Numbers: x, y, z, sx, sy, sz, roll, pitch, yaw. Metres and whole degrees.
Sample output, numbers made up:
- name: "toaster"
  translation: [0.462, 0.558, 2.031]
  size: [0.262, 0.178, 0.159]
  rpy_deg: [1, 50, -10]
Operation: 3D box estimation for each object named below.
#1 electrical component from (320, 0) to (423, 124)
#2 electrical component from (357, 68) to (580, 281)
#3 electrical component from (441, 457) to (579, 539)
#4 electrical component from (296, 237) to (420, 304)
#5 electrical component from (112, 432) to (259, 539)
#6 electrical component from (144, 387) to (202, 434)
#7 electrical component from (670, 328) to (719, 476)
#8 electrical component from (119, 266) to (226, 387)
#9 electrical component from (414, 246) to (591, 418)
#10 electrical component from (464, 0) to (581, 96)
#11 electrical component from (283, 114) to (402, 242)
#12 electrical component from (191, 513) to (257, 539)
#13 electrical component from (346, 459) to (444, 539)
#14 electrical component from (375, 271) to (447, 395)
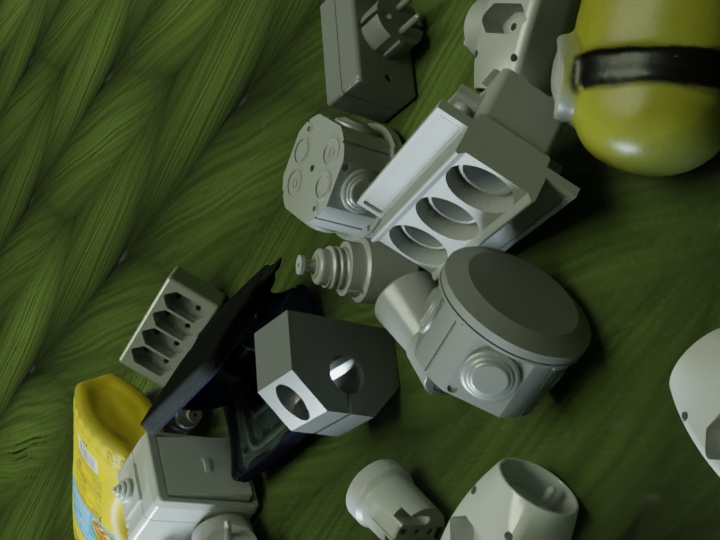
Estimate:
- name: "electrical component"
  translation: [0.015, -0.154, 0.705]
  size: [0.076, 0.047, 0.083]
  rpy_deg: [-34, 53, 46]
- name: "electrical component"
  translation: [0.057, -0.049, 0.565]
  size: [0.063, 0.079, 0.121]
  rpy_deg: [-61, 7, -25]
- name: "electrical component"
  translation: [0.077, 0.145, 0.515]
  size: [0.077, 0.043, 0.079]
  rpy_deg: [-64, 36, 19]
- name: "electrical component"
  translation: [0.000, 0.000, 0.654]
  size: [0.040, 0.078, 0.040]
  rpy_deg: [-175, 90, -70]
- name: "electrical component"
  translation: [-0.128, 0.155, 0.769]
  size: [0.061, 0.096, 0.061]
  rpy_deg: [-54, 40, 31]
- name: "electrical component"
  translation: [-0.150, 0.115, 0.867]
  size: [0.078, 0.040, 0.040]
  rpy_deg: [-7, 73, 55]
- name: "electrical component"
  translation: [0.169, 0.048, 0.411]
  size: [0.079, 0.043, 0.077]
  rpy_deg: [-58, 38, 26]
- name: "electrical component"
  translation: [-0.150, 0.041, 0.882]
  size: [0.083, 0.047, 0.075]
  rpy_deg: [-57, 7, 13]
- name: "electrical component"
  translation: [0.069, 0.030, 0.535]
  size: [0.051, 0.080, 0.080]
  rpy_deg: [-62, 36, 32]
- name: "electrical component"
  translation: [0.085, -0.134, 0.599]
  size: [0.079, 0.043, 0.077]
  rpy_deg: [24, 99, 56]
- name: "electrical component"
  translation: [-0.011, -0.061, 0.709]
  size: [0.080, 0.051, 0.080]
  rpy_deg: [-24, 60, 51]
- name: "electrical component"
  translation: [-0.086, 0.199, 0.725]
  size: [0.079, 0.043, 0.077]
  rpy_deg: [95, 160, -45]
- name: "electrical component"
  translation: [0.020, 0.136, 0.608]
  size: [0.046, 0.040, 0.040]
  rpy_deg: [37, 110, 48]
- name: "electrical component"
  translation: [0.041, 0.038, 0.610]
  size: [0.044, 0.044, 0.065]
  rpy_deg: [-56, 44, 29]
